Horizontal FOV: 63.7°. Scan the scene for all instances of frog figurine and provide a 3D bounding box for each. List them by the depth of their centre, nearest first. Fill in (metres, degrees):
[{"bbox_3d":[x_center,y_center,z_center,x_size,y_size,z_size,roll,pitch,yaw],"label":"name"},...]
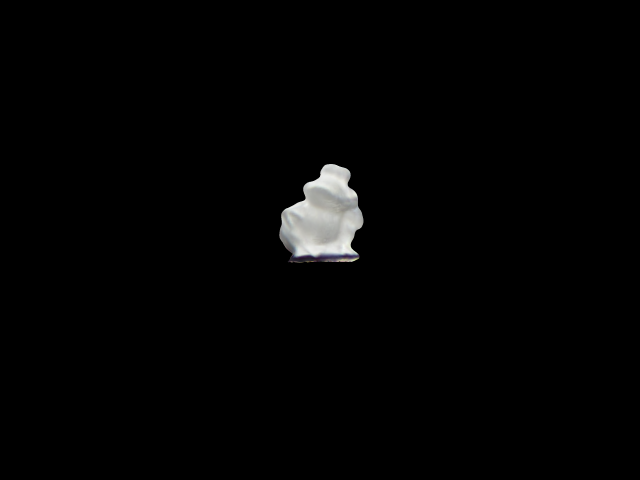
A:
[{"bbox_3d":[0.003,-0.043,0.850,0.137,0.160,0.122,0,-4,8],"label":"frog figurine"}]
